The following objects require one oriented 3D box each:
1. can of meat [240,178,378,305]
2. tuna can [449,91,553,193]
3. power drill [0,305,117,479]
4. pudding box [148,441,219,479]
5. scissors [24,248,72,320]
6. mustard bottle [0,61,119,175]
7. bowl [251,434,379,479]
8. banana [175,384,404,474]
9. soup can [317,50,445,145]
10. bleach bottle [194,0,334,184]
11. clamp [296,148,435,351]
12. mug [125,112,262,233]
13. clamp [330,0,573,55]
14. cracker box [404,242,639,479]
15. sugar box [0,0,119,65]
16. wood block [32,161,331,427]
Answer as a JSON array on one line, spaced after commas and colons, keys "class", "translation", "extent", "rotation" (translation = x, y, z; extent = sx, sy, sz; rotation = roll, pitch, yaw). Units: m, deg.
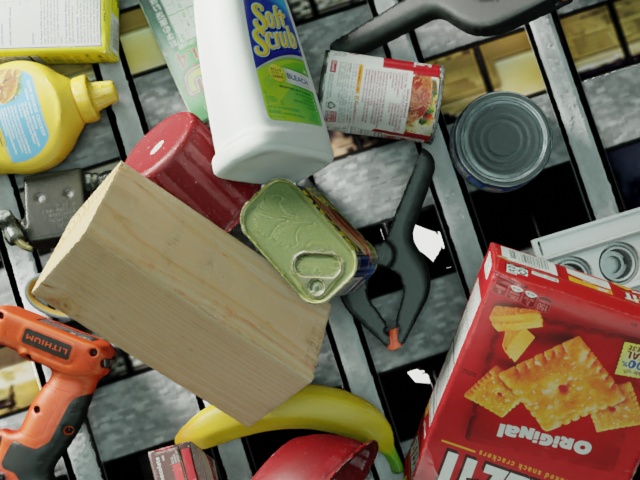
[{"class": "can of meat", "translation": [-0.006, 0.001, 0.862], "extent": [0.057, 0.083, 0.102], "rotation": [-45, 78, 12]}, {"class": "tuna can", "translation": [0.156, -0.085, 0.919], "extent": [0.086, 0.034, 0.086], "rotation": [0, 87, 1]}, {"class": "power drill", "translation": [-0.266, 0.154, 0.897], "extent": [0.184, 0.057, 0.187], "rotation": [20, 89, -2]}, {"class": "pudding box", "translation": [-0.100, 0.215, 0.853], "extent": [0.039, 0.113, 0.090], "rotation": [-17, 71, 0]}, {"class": "scissors", "translation": [-0.154, 0.031, 0.923], "extent": [0.201, 0.016, 0.096], "rotation": [1, 86, 0]}, {"class": "mustard bottle", "translation": [-0.266, -0.100, 0.912], "extent": [0.191, 0.058, 0.096], "rotation": [-17, 86, 0]}, {"class": "bowl", "translation": [-0.023, 0.209, 0.847], "extent": [0.055, 0.162, 0.162], "rotation": [36, 87, 18]}, {"class": "banana", "translation": [-0.023, 0.156, 0.903], "extent": [0.198, 0.037, 0.069], "rotation": [7, 87, 1]}, {"class": "soup can", "translation": [0.050, -0.121, 0.906], "extent": [0.102, 0.068, 0.068], "rotation": [8, 86, 2]}, {"class": "bleach bottle", "translation": [-0.063, -0.172, 0.870], "extent": [0.068, 0.102, 0.251], "rotation": [-27, 70, 36]}, {"class": "clamp", "translation": [0.059, 0.005, 0.910], "extent": [0.120, 0.039, 0.171], "rotation": [-20, 87, 11]}, {"class": "mug", "translation": [-0.117, -0.048, 0.883], "extent": [0.081, 0.117, 0.093], "rotation": [46, 46, -28]}, {"class": "clamp", "translation": [0.113, -0.230, 0.893], "extent": [0.210, 0.036, 0.164], "rotation": [5, 83, 29]}, {"class": "cracker box", "translation": [0.177, 0.130, 0.850], "extent": [0.164, 0.072, 0.214], "rotation": [19, 110, 1]}, {"class": "sugar box", "translation": [-0.265, -0.200, 0.925], "extent": [0.176, 0.048, 0.093], "rotation": [-1, 85, 4]}, {"class": "wood block", "translation": [-0.104, 0.046, 0.837], "extent": [0.206, 0.090, 0.091], "rotation": [35, 130, -17]}]
